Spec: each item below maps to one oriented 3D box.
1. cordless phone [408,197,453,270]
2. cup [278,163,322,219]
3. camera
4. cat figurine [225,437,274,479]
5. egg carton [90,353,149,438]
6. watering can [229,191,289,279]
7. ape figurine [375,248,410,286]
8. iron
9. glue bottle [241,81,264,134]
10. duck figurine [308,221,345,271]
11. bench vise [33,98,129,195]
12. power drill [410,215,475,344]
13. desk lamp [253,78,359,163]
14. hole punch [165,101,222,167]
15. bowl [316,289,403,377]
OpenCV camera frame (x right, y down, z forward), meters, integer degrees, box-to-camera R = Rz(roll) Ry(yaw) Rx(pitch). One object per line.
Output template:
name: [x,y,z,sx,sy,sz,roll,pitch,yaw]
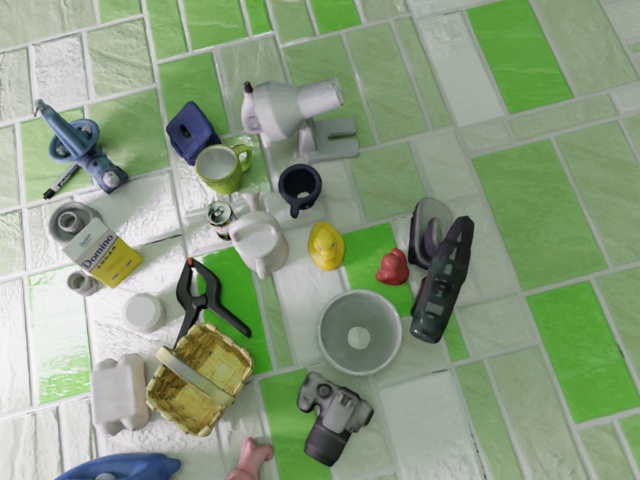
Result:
cordless phone: [0.225,-0.026,1.120,0.094,0.185,0.147,1,70,5]
cup: [-0.040,-0.089,1.209,0.091,0.095,0.118,7,71,7]
camera: [0.011,0.332,1.052,0.143,0.101,0.137,26,74,12]
cat figurine: [-0.136,0.421,1.022,0.067,0.118,0.128,14,72,9]
egg carton: [-0.386,0.300,1.108,0.107,0.069,0.150,-13,70,-1]
watering can: [-0.127,-0.013,1.135,0.101,0.194,0.172,-31,71,-7]
ape figurine: [0.145,0.052,1.148,0.078,0.092,0.076,-35,72,-8]
iron: [-0.388,0.442,1.019,0.258,0.141,0.118,-2,70,3]
glue bottle: [-0.142,-0.291,1.247,0.078,0.173,0.037,-5,70,2]
duck figurine: [0.011,0.004,1.177,0.077,0.086,0.104,-13,70,-1]
bench vise: [-0.501,-0.207,1.216,0.207,0.220,0.121,25,74,12]
power drill: [0.224,0.088,1.067,0.075,0.208,0.230,19,73,11]
desk lamp: [-0.024,-0.258,1.205,0.203,0.214,0.118,-7,70,2]
hole punch: [-0.287,-0.237,1.281,0.101,0.091,0.108,-35,72,-8]
bowl: [0.077,0.183,1.115,0.167,0.075,0.167,-1,70,4]
